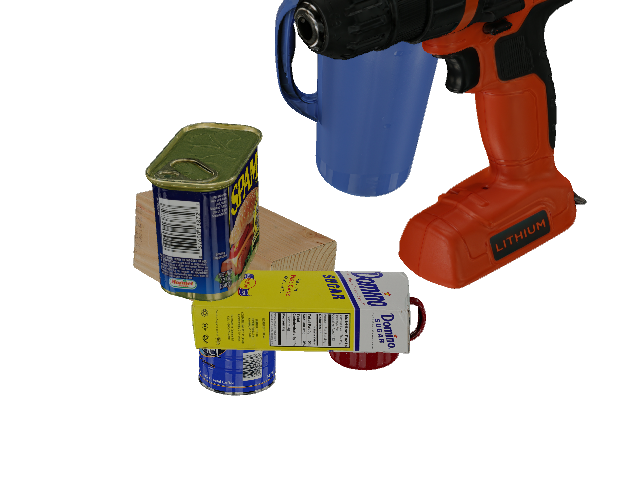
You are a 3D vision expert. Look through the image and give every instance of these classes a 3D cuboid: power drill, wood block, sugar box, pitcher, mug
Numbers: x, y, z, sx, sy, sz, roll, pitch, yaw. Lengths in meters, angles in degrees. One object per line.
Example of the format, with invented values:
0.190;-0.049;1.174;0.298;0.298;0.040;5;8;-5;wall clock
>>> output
0.073;-0.072;0.547;0.184;0.188;0.057;-25;37;-26;power drill
-0.092;0.016;1.088;0.206;0.090;0.090;25;29;38;wood block
-0.013;0.057;0.892;0.176;0.048;0.093;-2;18;4;sugar box
0.045;-0.165;1.115;0.149;0.243;0.144;31;51;23;pitcher
0.061;0.092;1.204;0.117;0.081;0.093;-4;23;-8;mug

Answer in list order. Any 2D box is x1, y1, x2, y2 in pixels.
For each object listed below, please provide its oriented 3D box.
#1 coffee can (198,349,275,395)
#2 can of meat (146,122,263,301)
-0.107;0.115;1.383;0.103;0.140;0.103;2;19;-1;coffee can
-0.073;-0.020;0.697;0.057;0.084;0.102;5;27;9;can of meat
